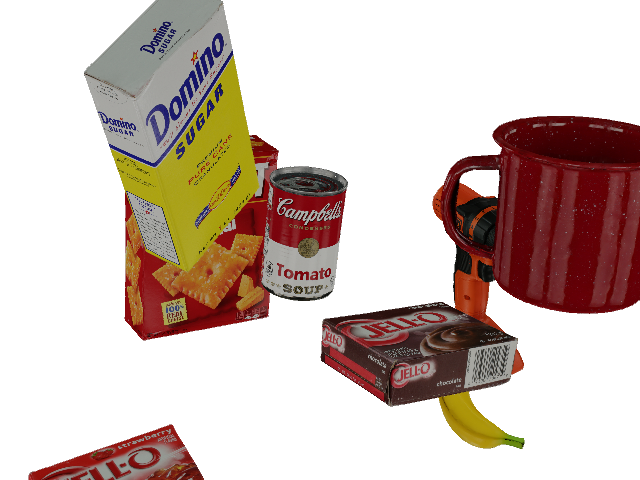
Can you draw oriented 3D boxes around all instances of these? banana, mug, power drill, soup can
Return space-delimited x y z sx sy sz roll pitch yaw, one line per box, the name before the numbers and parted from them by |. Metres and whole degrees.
banana | 0.176 0.198 1.281 0.069 0.037 0.198 9 21 -16
mug | 0.121 -0.014 0.554 0.117 0.081 0.093 3 21 4
power drill | 0.176 0.047 1.116 0.057 0.188 0.184 -11 25 -15
soup can | -0.016 -0.006 0.936 0.068 0.102 0.068 6 22 -3

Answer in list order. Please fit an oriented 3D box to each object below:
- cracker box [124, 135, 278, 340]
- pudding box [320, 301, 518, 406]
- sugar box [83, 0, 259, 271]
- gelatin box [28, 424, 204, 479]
cracker box | -0.136 -0.005 1.217 0.163 0.214 0.072 -8 24 -29
pudding box | 0.070 0.079 0.768 0.113 0.039 0.090 -4 18 -32
sugar box | -0.090 -0.068 0.700 0.048 0.093 0.176 26 -30 20
gelatin box | -0.111 0.145 0.596 0.089 0.030 0.073 -16 28 -20
